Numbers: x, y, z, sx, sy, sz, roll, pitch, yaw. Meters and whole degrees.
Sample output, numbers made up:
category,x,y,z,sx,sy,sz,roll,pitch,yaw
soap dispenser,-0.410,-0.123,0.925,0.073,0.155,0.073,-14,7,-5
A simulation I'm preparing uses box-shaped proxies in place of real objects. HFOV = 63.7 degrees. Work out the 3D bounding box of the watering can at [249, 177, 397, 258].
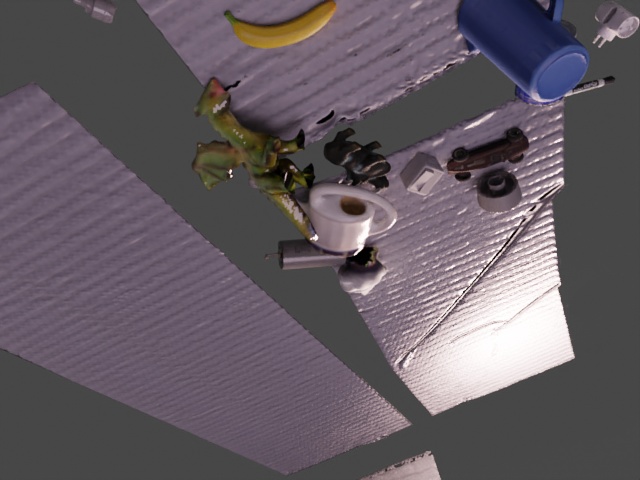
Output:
category,x,y,z,sx,sy,sz,roll,pitch,yaw
watering can,0.004,-0.062,1.224,0.348,0.106,0.219,10,143,0

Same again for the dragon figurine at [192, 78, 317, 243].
category,x,y,z,sx,sy,sz,roll,pitch,yaw
dragon figurine,-0.148,-0.143,1.080,0.243,0.125,0.400,6,133,19

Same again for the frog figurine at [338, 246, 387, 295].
category,x,y,z,sx,sy,sz,roll,pitch,yaw
frog figurine,0.117,0.106,1.424,0.138,0.124,0.156,-23,129,-21
